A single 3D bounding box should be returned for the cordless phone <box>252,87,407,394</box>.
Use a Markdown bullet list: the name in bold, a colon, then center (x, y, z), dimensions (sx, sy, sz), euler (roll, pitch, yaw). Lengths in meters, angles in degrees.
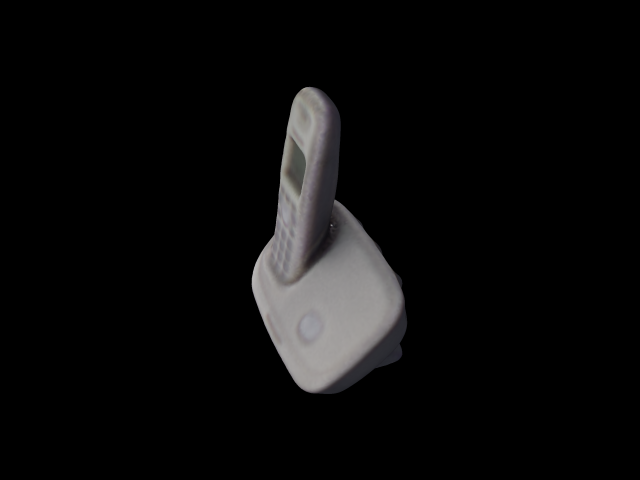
- **cordless phone**: center (0.004, 0.001, 0.400), dimensions (0.094, 0.185, 0.147), euler (-18, 44, -19)
